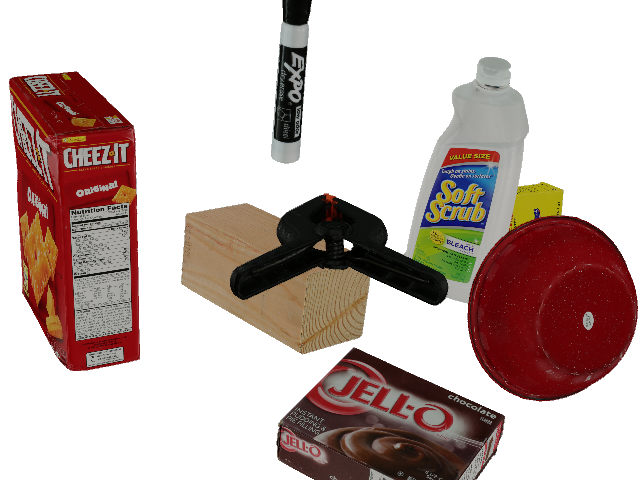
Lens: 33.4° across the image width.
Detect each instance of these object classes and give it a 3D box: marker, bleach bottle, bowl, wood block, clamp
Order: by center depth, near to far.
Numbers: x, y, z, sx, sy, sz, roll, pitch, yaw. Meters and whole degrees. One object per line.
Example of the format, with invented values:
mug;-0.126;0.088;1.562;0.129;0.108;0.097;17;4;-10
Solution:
marker;-0.018;-0.105;0.660;0.020;0.121;0.020;4;32;-3
clamp;0.021;0.006;0.884;0.164;0.036;0.210;5;20;3
bowl;0.207;0.062;0.889;0.162;0.162;0.055;0;7;-19
bleach bottle;0.142;-0.061;1.039;0.103;0.251;0.068;21;39;22
wood block;-0.052;0.036;1.148;0.090;0.090;0.206;-11;26;-41

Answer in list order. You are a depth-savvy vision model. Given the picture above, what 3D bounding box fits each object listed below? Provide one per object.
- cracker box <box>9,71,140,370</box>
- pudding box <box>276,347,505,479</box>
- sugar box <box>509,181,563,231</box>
cracker box;-0.214;-0.019;0.918;0.072;0.214;0.164;-10;28;-26
pudding box;0.043;0.121;0.656;0.114;0.039;0.089;24;38;23
sugar box;0.201;-0.012;1.255;0.175;0.093;0.048;-9;19;-28
